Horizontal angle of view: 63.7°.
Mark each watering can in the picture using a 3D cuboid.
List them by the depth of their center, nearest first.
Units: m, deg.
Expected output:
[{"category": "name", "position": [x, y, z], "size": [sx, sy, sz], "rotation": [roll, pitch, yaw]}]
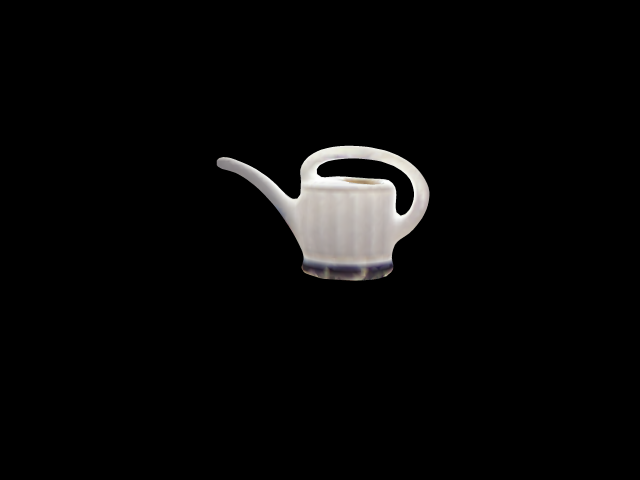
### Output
[{"category": "watering can", "position": [0.003, -0.043, 0.850], "size": [0.347, 0.222, 0.105], "rotation": [1, 10, 7]}]
